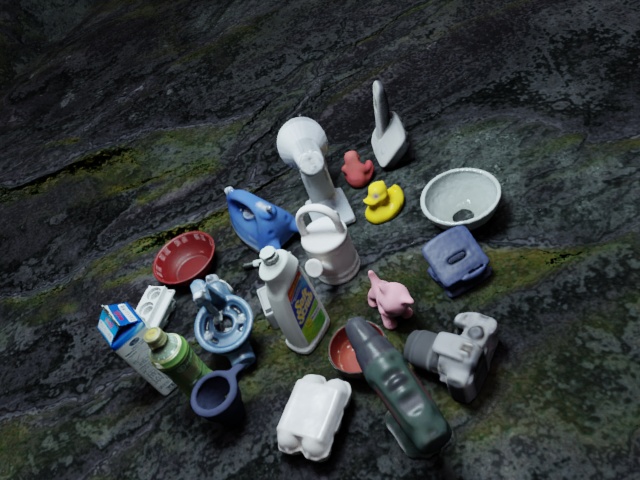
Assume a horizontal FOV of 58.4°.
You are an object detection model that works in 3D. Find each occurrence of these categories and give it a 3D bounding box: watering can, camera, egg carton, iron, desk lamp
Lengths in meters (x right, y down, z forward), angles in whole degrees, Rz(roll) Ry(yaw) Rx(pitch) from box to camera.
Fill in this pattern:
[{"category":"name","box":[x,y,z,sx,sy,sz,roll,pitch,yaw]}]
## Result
[{"category":"watering can","box":[0.013,0.004,1.184,0.101,0.194,0.172,-19,45,7]},{"category":"camera","box":[0.223,0.185,0.993,0.136,0.101,0.143,14,57,33]},{"category":"egg carton","box":[-0.010,0.309,1.001,0.107,0.070,0.150,5,52,27]},{"category":"iron","box":[-0.164,-0.068,1.365,0.257,0.142,0.119,28,65,39]},{"category":"desk lamp","box":[-0.011,-0.157,1.330,0.118,0.214,0.203,-24,44,1]}]

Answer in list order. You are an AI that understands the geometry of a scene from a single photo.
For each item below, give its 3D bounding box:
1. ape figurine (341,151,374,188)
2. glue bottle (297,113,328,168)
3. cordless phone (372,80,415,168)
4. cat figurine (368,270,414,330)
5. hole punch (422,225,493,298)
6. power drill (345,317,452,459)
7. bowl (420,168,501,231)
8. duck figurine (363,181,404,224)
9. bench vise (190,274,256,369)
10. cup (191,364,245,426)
[{"category":"ape figurine","box":[0.086,-0.179,1.395,0.077,0.092,0.076,4,51,26]},{"category":"glue bottle","box":[-0.024,-0.249,1.449,0.037,0.173,0.078,-23,44,2]},{"category":"cordless phone","box":[0.160,-0.281,1.391,0.094,0.185,0.147,-21,45,4]},{"category":"cat figurine","box":[0.130,0.106,1.094,0.067,0.118,0.127,-32,45,-7]},{"category":"hole punch","box":[0.267,0.040,1.115,0.109,0.091,0.100,-30,45,-5]},{"category":"power drill","box":[0.125,0.248,0.899,0.076,0.209,0.228,-33,45,-8]},{"category":"bowl","box":[0.301,-0.073,1.216,0.167,0.075,0.167,-12,46,13]},{"category":"duck figurine","box":[0.140,-0.098,1.301,0.105,0.086,0.077,-39,46,-14]},{"category":"bench vise","box":[-0.216,0.137,1.142,0.121,0.220,0.206,-39,46,-14]},{"category":"cup","box":[-0.171,0.294,1.067,0.091,0.095,0.118,24,62,38]}]
